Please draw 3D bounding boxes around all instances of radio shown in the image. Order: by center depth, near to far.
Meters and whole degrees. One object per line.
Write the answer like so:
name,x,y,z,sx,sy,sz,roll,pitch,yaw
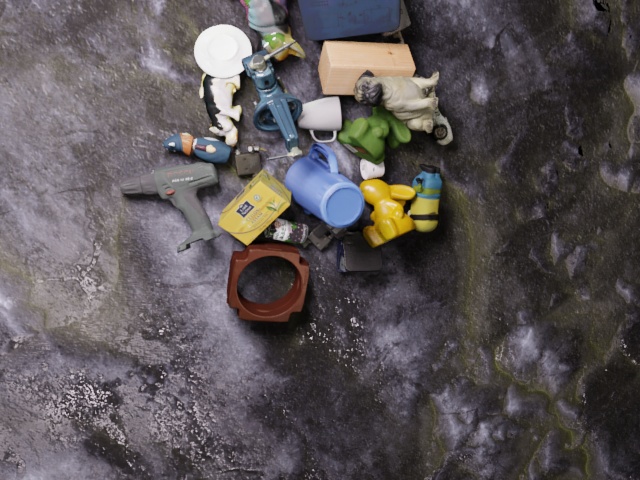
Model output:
radio,0.070,-0.530,1.213,0.230,0.073,0.130,-3,118,12

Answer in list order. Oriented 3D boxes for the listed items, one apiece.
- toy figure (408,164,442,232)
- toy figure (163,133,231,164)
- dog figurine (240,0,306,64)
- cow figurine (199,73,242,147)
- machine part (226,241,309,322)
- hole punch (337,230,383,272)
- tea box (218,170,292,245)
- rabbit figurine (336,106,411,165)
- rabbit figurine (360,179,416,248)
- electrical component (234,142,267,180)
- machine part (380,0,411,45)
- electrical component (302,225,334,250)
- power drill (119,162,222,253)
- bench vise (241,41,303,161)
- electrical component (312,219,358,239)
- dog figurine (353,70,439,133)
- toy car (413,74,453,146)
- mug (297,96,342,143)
toy figure,0.284,-0.109,1.444,0.082,0.089,0.180,6,109,-8
toy figure,-0.292,-0.220,1.275,0.154,0.058,0.064,14,149,-16
dog figurine,-0.096,-0.510,1.207,0.191,0.109,0.219,-45,117,0
cow figurine,-0.233,-0.304,1.258,0.098,0.068,0.167,1,104,-9
machine part,-0.139,0.107,1.411,0.201,0.087,0.201,5,105,-16
hole punch,0.104,0.035,1.458,0.142,0.092,0.115,0,79,-12
tea box,-0.160,-0.078,1.323,0.098,0.068,0.169,36,119,-22
rabbit figurine,0.152,-0.286,1.339,0.159,0.121,0.170,33,83,-15
rabbit figurine,0.175,-0.088,1.403,0.162,0.122,0.173,-28,83,-21
electrical component,-0.171,-0.192,1.323,0.078,0.045,0.102,-5,110,-15
machine part,0.152,-0.572,1.261,0.079,0.079,0.243,-26,111,-5
electrical component,-0.003,-0.004,1.442,0.094,0.021,0.063,-43,113,2
power drill,-0.339,-0.077,1.284,0.232,0.086,0.207,-19,86,-5
bench vise,-0.094,-0.293,1.192,0.129,0.223,0.240,-18,70,-12
electrical component,0.031,-0.043,1.385,0.119,0.048,0.074,-37,115,14
dog figurine,0.176,-0.324,1.273,0.191,0.121,0.172,4,147,6
toy car,0.281,-0.334,1.376,0.056,0.074,0.201,-30,113,1
mug,-0.003,-0.293,1.318,0.107,0.081,0.109,-4,108,-2
